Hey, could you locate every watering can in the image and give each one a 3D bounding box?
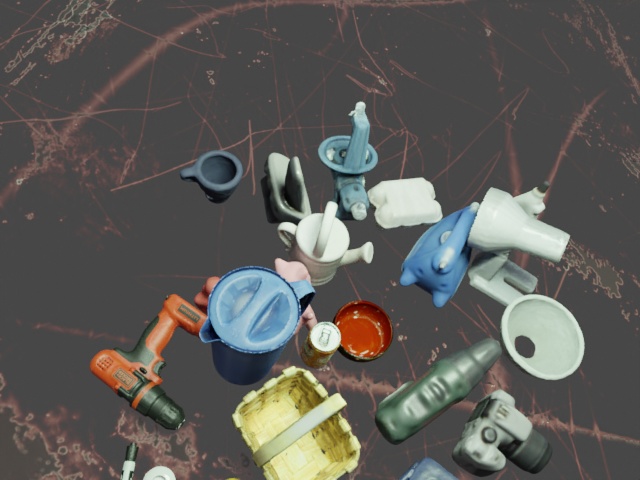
[{"bbox_3d":[0.010,0.002,1.049,0.173,0.194,0.101,0,62,-12],"label":"watering can"}]

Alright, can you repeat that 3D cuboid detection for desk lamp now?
[{"bbox_3d":[0.367,0.017,1.109,0.203,0.213,0.118,32,60,6],"label":"desk lamp"}]

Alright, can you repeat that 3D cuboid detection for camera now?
[{"bbox_3d":[0.324,0.350,0.986,0.136,0.101,0.143,36,61,8],"label":"camera"}]

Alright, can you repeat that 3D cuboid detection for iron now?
[{"bbox_3d":[0.264,0.000,1.137,0.118,0.141,0.259,32,60,6],"label":"iron"}]

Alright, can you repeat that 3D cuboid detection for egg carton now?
[{"bbox_3d":[0.176,-0.074,1.198,0.150,0.069,0.107,-8,64,-16],"label":"egg carton"}]

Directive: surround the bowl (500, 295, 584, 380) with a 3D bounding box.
[{"bbox_3d":[0.413,0.194,1.104,0.167,0.074,0.167,5,61,-10],"label":"bowl"}]

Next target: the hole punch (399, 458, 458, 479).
[{"bbox_3d":[0.172,0.417,0.922,0.101,0.091,0.109,43,62,12],"label":"hole punch"}]

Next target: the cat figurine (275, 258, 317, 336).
[{"bbox_3d":[-0.041,0.095,1.032,0.067,0.117,0.127,-15,66,-19],"label":"cat figurine"}]

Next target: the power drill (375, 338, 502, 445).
[{"bbox_3d":[0.177,0.256,0.942,0.230,0.208,0.075,-31,72,-25],"label":"power drill"}]

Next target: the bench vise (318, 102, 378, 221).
[{"bbox_3d":[0.076,-0.151,1.130,0.122,0.219,0.207,-20,68,-21],"label":"bench vise"}]

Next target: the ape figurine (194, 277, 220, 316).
[{"bbox_3d":[-0.185,0.095,1.015,0.078,0.092,0.076,-13,66,-18],"label":"ape figurine"}]

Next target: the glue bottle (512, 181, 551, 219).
[{"bbox_3d":[0.431,-0.071,1.193,0.037,0.173,0.078,-35,74,-26],"label":"glue bottle"}]

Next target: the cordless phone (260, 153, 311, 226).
[{"bbox_3d":[-0.057,-0.123,1.106,0.094,0.185,0.147,-10,65,-17],"label":"cordless phone"}]

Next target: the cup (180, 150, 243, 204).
[{"bbox_3d":[-0.212,-0.112,1.118,0.118,0.095,0.091,-6,64,-15],"label":"cup"}]
